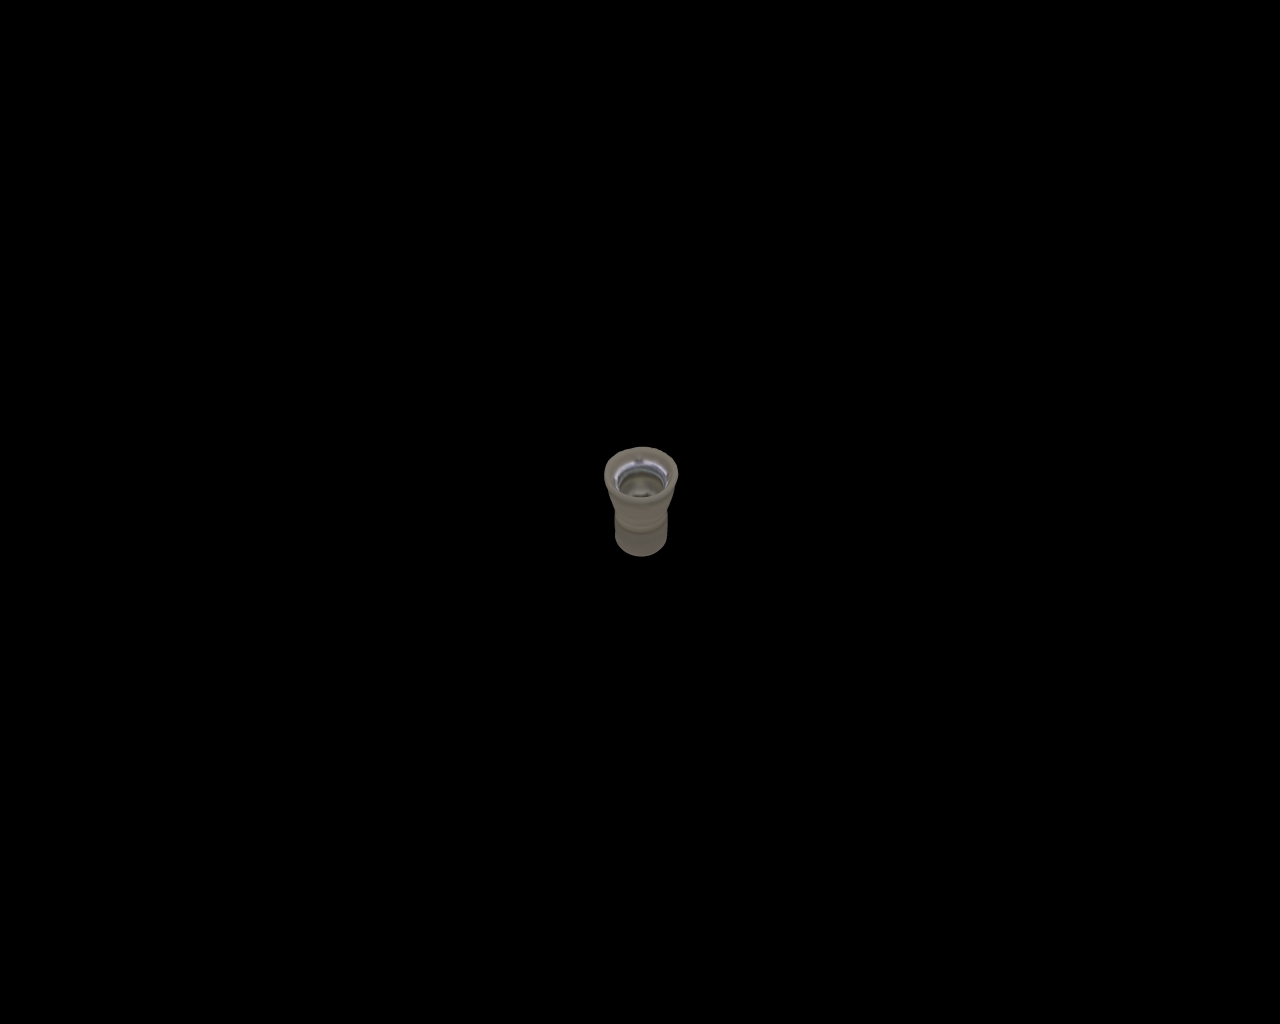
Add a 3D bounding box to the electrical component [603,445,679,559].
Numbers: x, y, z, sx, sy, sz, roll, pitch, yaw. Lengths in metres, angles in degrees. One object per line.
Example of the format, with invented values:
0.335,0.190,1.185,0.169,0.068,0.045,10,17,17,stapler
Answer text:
0.001,-0.003,0.650,0.044,0.044,0.065,0,-41,0,electrical component
